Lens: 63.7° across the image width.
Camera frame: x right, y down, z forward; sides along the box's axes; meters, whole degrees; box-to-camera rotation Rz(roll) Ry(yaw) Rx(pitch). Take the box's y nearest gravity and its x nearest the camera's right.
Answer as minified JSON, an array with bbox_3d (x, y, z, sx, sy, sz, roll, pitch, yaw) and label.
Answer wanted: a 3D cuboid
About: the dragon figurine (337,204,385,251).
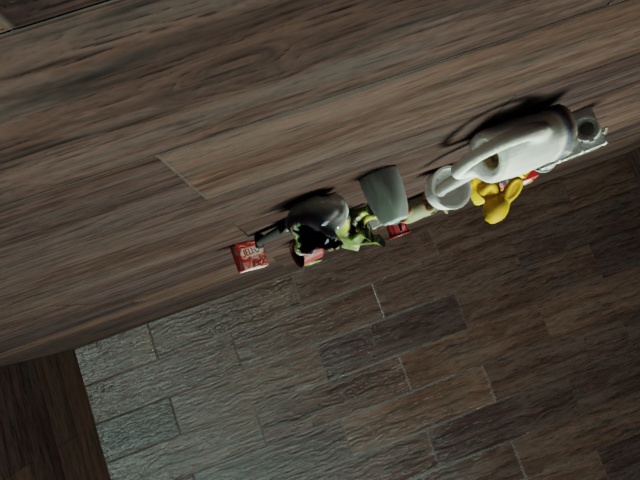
[{"bbox_3d":[0.039,-0.021,1.442,0.241,0.124,0.408,-15,164,27],"label":"dragon figurine"}]

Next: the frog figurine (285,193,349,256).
[{"bbox_3d":[0.003,-0.053,1.062,0.135,0.122,0.163,-36,-160,40],"label":"frog figurine"}]

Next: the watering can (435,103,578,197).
[{"bbox_3d":[0.354,-0.165,1.011,0.225,0.104,0.345,-19,174,-6],"label":"watering can"}]
